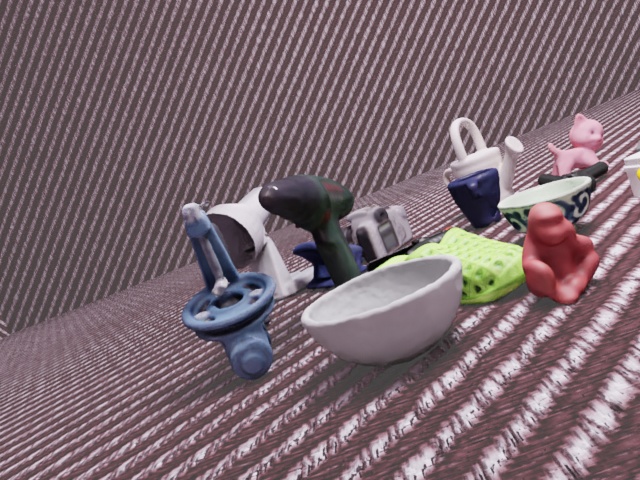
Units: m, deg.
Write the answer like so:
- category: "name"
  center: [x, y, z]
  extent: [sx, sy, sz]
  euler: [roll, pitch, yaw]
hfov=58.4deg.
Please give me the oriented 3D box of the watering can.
- category: "watering can"
  center: [0.313, -0.149, 1.118]
  extent: [0.172, 0.194, 0.101]
  euler: [-18, 8, 27]

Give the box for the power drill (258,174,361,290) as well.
- category: "power drill"
  center: [0.007, 0.003, 0.800]
  extent: [0.075, 0.208, 0.230]
  euler: [-19, 7, 22]

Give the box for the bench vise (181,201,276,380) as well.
- category: "bench vise"
  center: [-0.135, 0.061, 0.736]
  extent: [0.122, 0.220, 0.207]
  euler: [-25, 7, -27]

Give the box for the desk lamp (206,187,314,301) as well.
- category: "desk lamp"
  center: [-0.116, 0.012, 1.097]
  extent: [0.117, 0.213, 0.204]
  euler: [-17, 8, 33]

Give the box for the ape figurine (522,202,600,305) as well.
- category: "ape figurine"
  center: [0.227, 0.008, 0.559]
  extent: [0.078, 0.092, 0.076]
  euler: [-22, 7, 0]

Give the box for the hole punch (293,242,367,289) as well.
- category: "hole punch"
  center: [0.018, 0.033, 1.040]
  extent: [0.101, 0.091, 0.108]
  euler: [-26, 8, -32]

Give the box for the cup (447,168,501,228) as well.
- category: "cup"
  center: [0.279, -0.068, 1.000]
  extent: [0.091, 0.095, 0.118]
  euler: [-19, 7, 17]

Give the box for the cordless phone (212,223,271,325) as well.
- category: "cordless phone"
  center: [-0.157, 0.063, 0.943]
  extent: [0.094, 0.185, 0.147]
  euler: [-23, 7, -12]

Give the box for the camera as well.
- category: "camera"
  center: [0.092, -0.015, 1.152]
  extent: [0.136, 0.101, 0.143]
  euler: [-16, 9, 41]

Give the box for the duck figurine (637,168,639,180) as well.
- category: "duck figurine"
  center: [0.393, -0.063, 0.628]
  extent: [0.077, 0.086, 0.104]
  euler: [-23, 7, -11]

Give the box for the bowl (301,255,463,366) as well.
- category: "bowl"
  center: [0.071, 0.078, 0.570]
  extent: [0.167, 0.075, 0.167]
  euler: [-21, 7, 3]

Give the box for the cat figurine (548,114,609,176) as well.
- category: "cat figurine"
  center: [0.509, -0.187, 1.129]
  extent: [0.128, 0.118, 0.067]
  euler: [-22, 7, -3]
